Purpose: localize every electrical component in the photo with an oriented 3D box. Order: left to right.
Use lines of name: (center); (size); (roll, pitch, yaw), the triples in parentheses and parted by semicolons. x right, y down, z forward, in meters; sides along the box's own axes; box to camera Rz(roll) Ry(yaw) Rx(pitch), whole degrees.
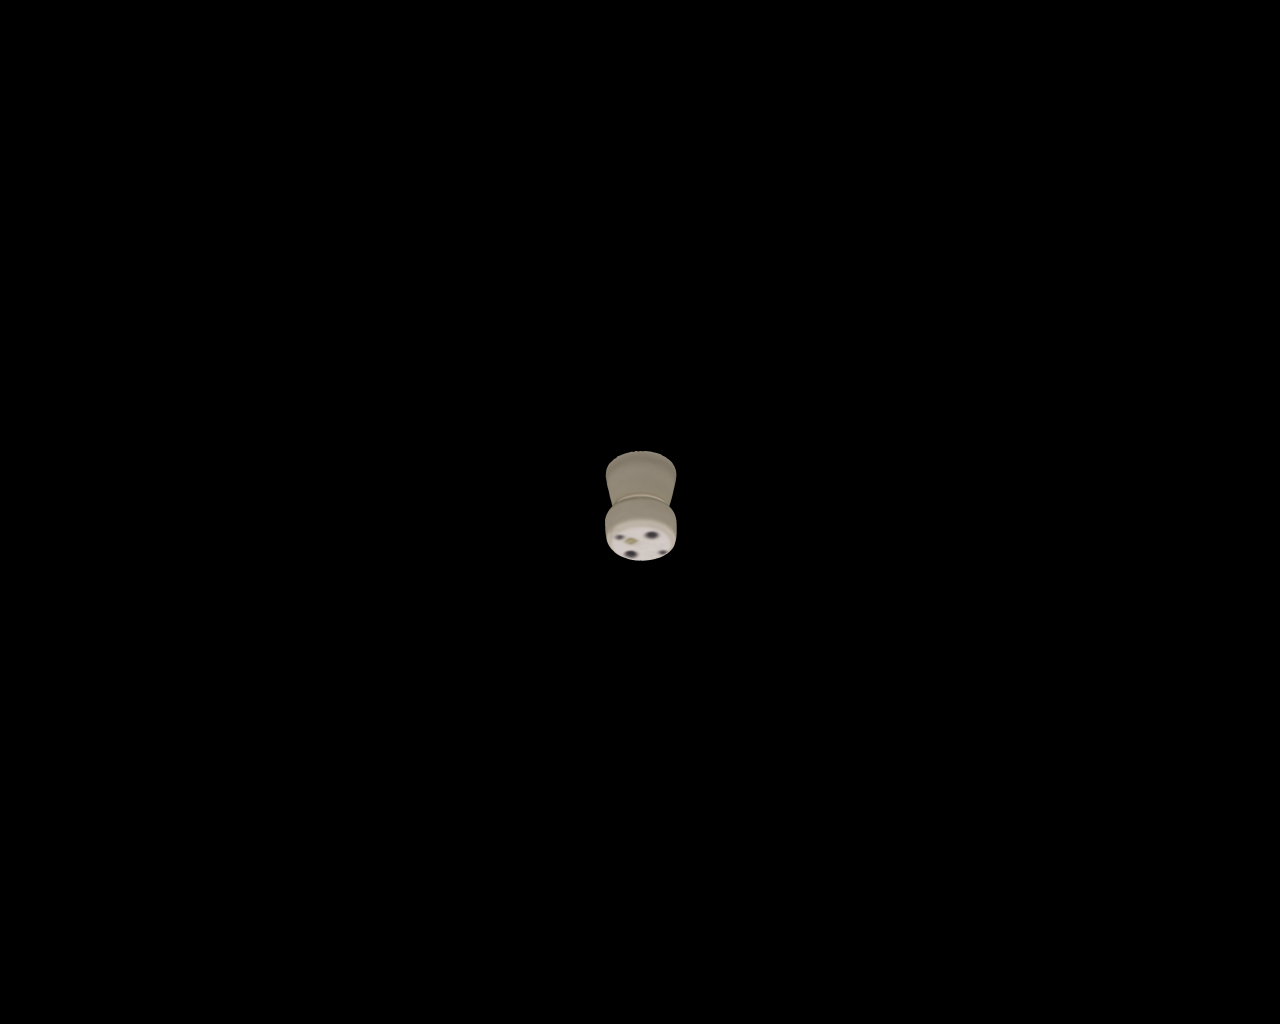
electrical component: (0.001, -0.003, 0.650); (0.045, 0.055, 0.044); (0, -36, 0)
